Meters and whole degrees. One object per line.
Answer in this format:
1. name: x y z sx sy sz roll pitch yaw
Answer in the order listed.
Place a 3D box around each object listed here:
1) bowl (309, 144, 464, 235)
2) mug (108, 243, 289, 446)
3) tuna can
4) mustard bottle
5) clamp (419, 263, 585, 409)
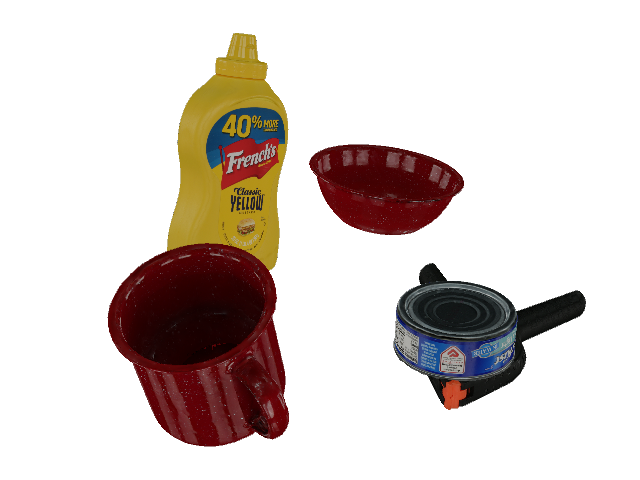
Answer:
1. bowl: 0.066 -0.048 1.113 0.162 0.055 0.162 6 23 -3
2. mug: -0.057 0.068 0.598 0.093 0.081 0.117 -36 50 -24
3. tuna can: 0.095 0.061 0.749 0.086 0.034 0.086 1 26 0
4. mustard bottle: -0.070 -0.068 0.854 0.096 0.192 0.058 -4 15 -41
5. clamp: 0.139 0.084 0.988 0.165 0.036 0.209 13 31 25
